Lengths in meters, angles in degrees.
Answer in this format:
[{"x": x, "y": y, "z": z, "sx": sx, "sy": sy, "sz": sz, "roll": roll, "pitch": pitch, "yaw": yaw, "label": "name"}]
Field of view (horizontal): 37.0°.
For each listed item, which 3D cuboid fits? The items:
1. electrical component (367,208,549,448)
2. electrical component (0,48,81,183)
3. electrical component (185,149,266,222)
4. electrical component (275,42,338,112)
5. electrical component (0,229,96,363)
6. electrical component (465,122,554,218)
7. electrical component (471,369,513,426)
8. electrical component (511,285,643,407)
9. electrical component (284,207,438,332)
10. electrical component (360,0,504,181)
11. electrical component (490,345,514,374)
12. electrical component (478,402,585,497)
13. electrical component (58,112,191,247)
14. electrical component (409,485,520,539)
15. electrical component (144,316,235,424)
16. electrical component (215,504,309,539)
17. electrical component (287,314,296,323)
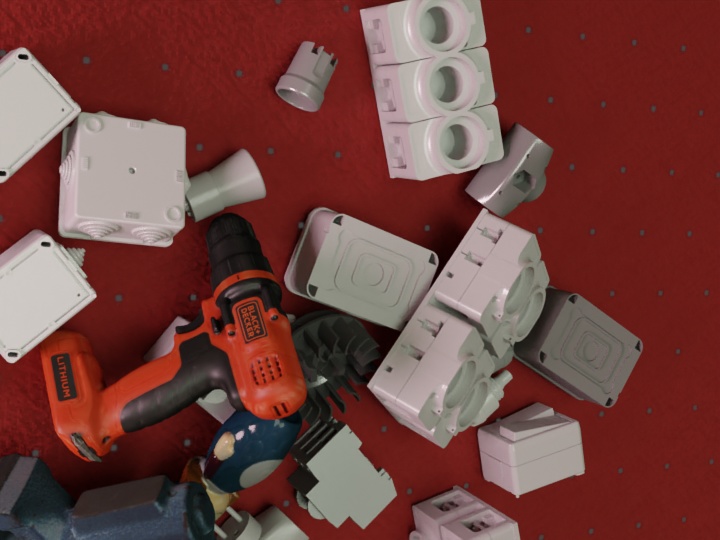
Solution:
[{"x": 0.095, "y": 0.056, "z": 0.947, "sx": 0.186, "sy": 0.060, "sz": 0.105, "roll": -56, "pitch": 152, "yaw": -12, "label": "electrical component"}, {"x": -0.263, "y": -0.108, "z": 0.786, "sx": 0.096, "sy": 0.061, "sz": 0.061, "roll": -46, "pitch": 114, "yaw": -13, "label": "electrical component"}, {"x": -0.115, "y": -0.066, "z": 0.875, "sx": 0.065, "sy": 0.044, "sz": 0.044, "roll": -26, "pitch": 108, "yaw": -15, "label": "electrical component"}, {"x": -0.043, "y": -0.161, "z": 0.896, "sx": 0.040, "sy": 0.040, "sz": 0.046, "roll": 30, "pitch": 78, "yaw": -26, "label": "electrical component"}, {"x": -0.248, "y": 0.013, "z": 0.811, "sx": 0.096, "sy": 0.061, "sz": 0.061, "roll": -41, "pitch": 112, "yaw": -15, "label": "electrical component"}, {"x": 0.146, "y": -0.086, "z": 0.991, "sx": 0.079, "sy": 0.043, "sz": 0.077, "roll": 25, "pitch": 105, "yaw": -50, "label": "electrical component"}, {"x": 0.119, "y": 0.118, "z": 1.017, "sx": 0.061, "sy": 0.035, "sz": 0.035, "roll": -40, "pitch": 112, "yaw": -17, "label": "electrical component"}, {"x": 0.206, "y": 0.073, "z": 1.037, "sx": 0.113, "sy": 0.057, "sz": 0.078, "roll": 33, "pitch": 82, "yaw": -27, "label": "electrical component"}, {"x": 0.000, "y": 0.000, "z": 0.930, "sx": 0.113, "sy": 0.057, "sz": 0.078, "roll": 22, "pitch": 88, "yaw": -27, "label": "electrical component"}, {"x": 0.065, "y": -0.161, "z": 0.935, "sx": 0.089, "sy": 0.062, "sz": 0.150, "roll": -17, "pitch": 104, "yaw": -23, "label": "electrical component"}, {"x": 0.112, "y": 0.085, "z": 1.009, "sx": 0.061, "sy": 0.035, "sz": 0.035, "roll": -29, "pitch": 109, "yaw": -17, "label": "electrical component"}, {"x": 0.169, "y": 0.168, "z": 1.033, "sx": 0.096, "sy": 0.062, "sz": 0.061, "roll": -14, "pitch": 103, "yaw": -23, "label": "electrical component"}, {"x": -0.180, "y": -0.069, "z": 0.823, "sx": 0.100, "sy": 0.048, "sz": 0.099, "roll": 5, "pitch": 74, "yaw": -26, "label": "electrical component"}, {"x": 0.107, "y": 0.311, "z": 1.001, "sx": 0.060, "sy": 0.105, "sz": 0.186, "roll": -17, "pitch": 105, "yaw": -22, "label": "electrical component"}, {"x": -0.122, "y": 0.086, "z": 0.874, "sx": 0.083, "sy": 0.076, "sz": 0.047, "roll": 44, "pitch": 78, "yaw": -24, "label": "electrical component"}, {"x": -0.097, "y": 0.234, "z": 0.926, "sx": 0.077, "sy": 0.044, "sz": 0.079, "roll": -46, "pitch": 114, "yaw": -12, "label": "electrical component"}, {"x": -0.085, "y": 0.043, "z": 0.904, "sx": 0.062, "sy": 0.043, "sz": 0.043, "roll": 8, "pitch": 94, "yaw": -27, "label": "electrical component"}]
